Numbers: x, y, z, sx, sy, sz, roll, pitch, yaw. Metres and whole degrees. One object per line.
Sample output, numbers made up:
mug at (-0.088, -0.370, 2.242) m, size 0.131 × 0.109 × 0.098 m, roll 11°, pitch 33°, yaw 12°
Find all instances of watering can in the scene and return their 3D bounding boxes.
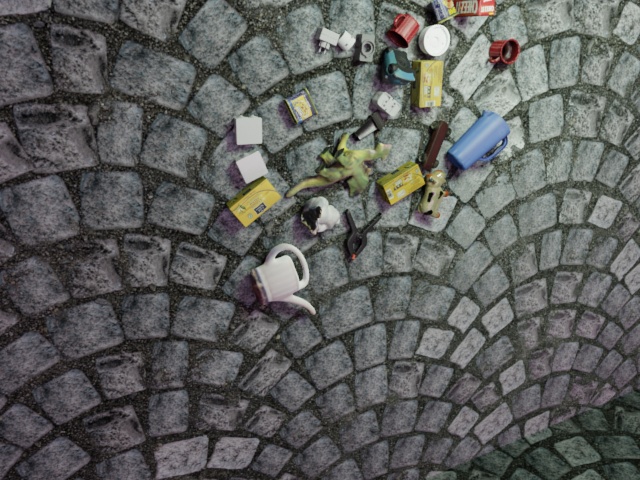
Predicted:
watering can at (-0.139, 0.180, 1.964) m, size 0.225 × 0.105 × 0.341 m, roll -21°, pitch 116°, yaw -14°

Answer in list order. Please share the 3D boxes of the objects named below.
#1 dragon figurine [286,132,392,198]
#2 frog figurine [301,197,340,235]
dragon figurine at (0.089, -0.240, 1.920) m, size 0.407 × 0.125 × 0.239 m, roll -40°, pitch 127°, yaw 14°
frog figurine at (0.006, -0.098, 1.945) m, size 0.161 × 0.123 × 0.136 m, roll -22°, pitch 113°, yaw -54°
